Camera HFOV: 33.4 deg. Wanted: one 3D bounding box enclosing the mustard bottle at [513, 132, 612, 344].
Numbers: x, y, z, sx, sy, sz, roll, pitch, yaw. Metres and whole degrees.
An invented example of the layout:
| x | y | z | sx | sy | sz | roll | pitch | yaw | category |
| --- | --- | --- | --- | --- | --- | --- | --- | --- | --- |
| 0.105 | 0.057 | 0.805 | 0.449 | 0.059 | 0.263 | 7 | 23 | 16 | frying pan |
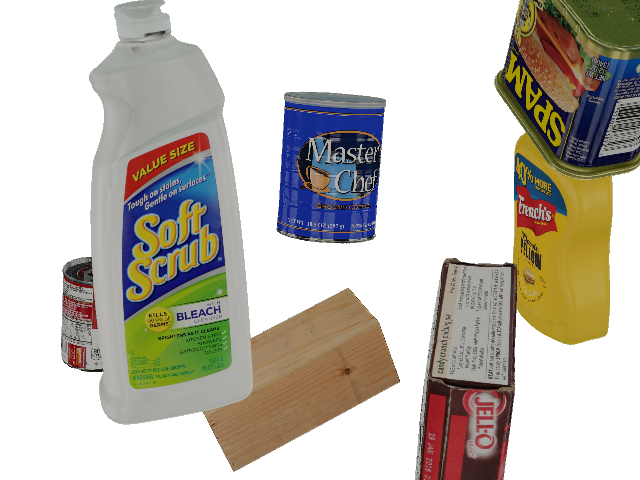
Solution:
| x | y | z | sx | sy | sz | roll | pitch | yaw | category |
| --- | --- | --- | --- | --- | --- | --- | --- | --- | --- |
| 0.177 | -0.026 | 0.783 | 0.058 | 0.192 | 0.096 | -12 | 28 | -12 | mustard bottle |

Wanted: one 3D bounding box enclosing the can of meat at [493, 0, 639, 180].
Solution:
| x | y | z | sx | sy | sz | roll | pitch | yaw | category |
| --- | --- | --- | --- | --- | --- | --- | --- | --- | --- |
| 0.143 | -0.098 | 0.581 | 0.057 | 0.084 | 0.102 | -10 | 48 | -15 | can of meat |

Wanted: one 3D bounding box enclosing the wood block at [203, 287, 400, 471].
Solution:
| x | y | z | sx | sy | sz | roll | pitch | yaw | category |
| --- | --- | --- | --- | --- | --- | --- | --- | --- | --- |
| -0.031 | 0.150 | 1.165 | 0.206 | 0.091 | 0.090 | -27 | 30 | -10 | wood block |

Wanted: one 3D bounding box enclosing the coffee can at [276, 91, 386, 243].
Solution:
| x | y | z | sx | sy | sz | roll | pitch | yaw | category |
| --- | --- | --- | --- | --- | --- | --- | --- | --- | --- |
| 0.010 | -0.076 | 1.081 | 0.103 | 0.140 | 0.103 | 4 | 12 | -1 | coffee can |

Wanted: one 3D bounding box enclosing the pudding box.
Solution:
| x | y | z | sx | sy | sz | roll | pitch | yaw | category |
| --- | --- | --- | --- | --- | --- | --- | --- | --- | --- |
| 0.065 | 0.071 | 0.471 | 0.039 | 0.090 | 0.113 | 6 | 26 | 6 | pudding box |

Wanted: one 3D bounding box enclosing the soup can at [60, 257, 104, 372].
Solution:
| x | y | z | sx | sy | sz | roll | pitch | yaw | category |
| --- | --- | --- | --- | --- | --- | --- | --- | --- | --- |
| -0.233 | 0.077 | 1.104 | 0.068 | 0.102 | 0.068 | 6 | 20 | -2 | soup can |

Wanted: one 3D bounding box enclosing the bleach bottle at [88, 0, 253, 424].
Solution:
| x | y | z | sx | sy | sz | roll | pitch | yaw | category |
| --- | --- | --- | --- | --- | --- | --- | --- | --- | --- |
| -0.101 | -0.017 | 0.650 | 0.102 | 0.251 | 0.068 | -10 | 21 | -12 | bleach bottle |
